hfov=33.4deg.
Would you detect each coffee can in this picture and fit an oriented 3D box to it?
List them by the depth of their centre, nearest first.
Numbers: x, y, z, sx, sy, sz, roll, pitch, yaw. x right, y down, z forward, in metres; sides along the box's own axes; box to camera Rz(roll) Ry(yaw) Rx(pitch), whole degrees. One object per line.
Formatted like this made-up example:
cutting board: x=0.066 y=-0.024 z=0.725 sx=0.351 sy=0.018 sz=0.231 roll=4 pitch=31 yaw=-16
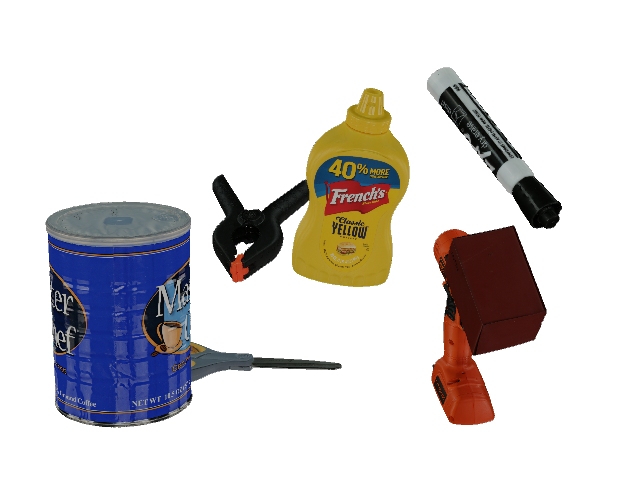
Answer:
coffee can: x=-0.146 y=0.051 z=0.782 sx=0.103 sy=0.140 sz=0.103 roll=1 pitch=16 yaw=-1

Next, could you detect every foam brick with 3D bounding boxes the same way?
foam brick: x=0.131 y=0.037 z=0.807 sx=0.051 sy=0.078 sz=0.053 roll=-11 pitch=-30 yaw=-8

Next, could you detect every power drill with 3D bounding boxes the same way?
power drill: x=0.161 y=0.101 z=1.150 sx=0.057 sy=0.188 sz=0.184 roll=-2 pitch=25 yaw=-5

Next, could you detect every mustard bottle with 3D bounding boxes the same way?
mustard bottle: x=0.033 y=-0.051 z=1.002 sx=0.096 sy=0.192 sz=0.058 roll=9 pitch=28 yaw=-3

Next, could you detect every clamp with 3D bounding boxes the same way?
clamp: x=-0.068 y=-0.020 z=1.214 sx=0.120 sy=0.039 sz=0.171 roll=-6 pitch=42 yaw=5

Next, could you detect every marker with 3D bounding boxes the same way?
marker: x=0.095 y=-0.051 z=0.587 sx=0.020 sy=0.121 sz=0.020 roll=-20 pitch=-37 yaw=-16

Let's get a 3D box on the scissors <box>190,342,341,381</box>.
scissors: x=-0.087 y=0.122 z=1.020 sx=0.202 sy=0.016 sz=0.096 roll=7 pitch=17 yaw=10
